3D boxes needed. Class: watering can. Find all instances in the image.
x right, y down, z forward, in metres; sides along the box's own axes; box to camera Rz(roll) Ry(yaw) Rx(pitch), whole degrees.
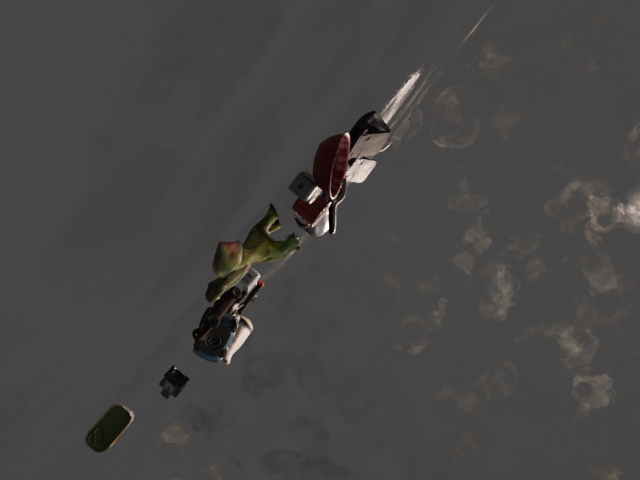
[{"bbox_3d":[-0.365,0.417,2.139,0.227,0.103,0.346,-49,-165,-19],"label":"watering can"}]

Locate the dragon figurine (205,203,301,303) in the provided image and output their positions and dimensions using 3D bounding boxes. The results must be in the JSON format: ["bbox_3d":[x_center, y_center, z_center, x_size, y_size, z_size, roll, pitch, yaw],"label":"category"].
[{"bbox_3d":[-0.165,0.048,1.164,0.244,0.123,0.405,-38,171,-11],"label":"dragon figurine"}]

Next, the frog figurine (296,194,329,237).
[{"bbox_3d":[0.006,-0.092,1.837,0.157,0.124,0.138,-41,162,26],"label":"frog figurine"}]
